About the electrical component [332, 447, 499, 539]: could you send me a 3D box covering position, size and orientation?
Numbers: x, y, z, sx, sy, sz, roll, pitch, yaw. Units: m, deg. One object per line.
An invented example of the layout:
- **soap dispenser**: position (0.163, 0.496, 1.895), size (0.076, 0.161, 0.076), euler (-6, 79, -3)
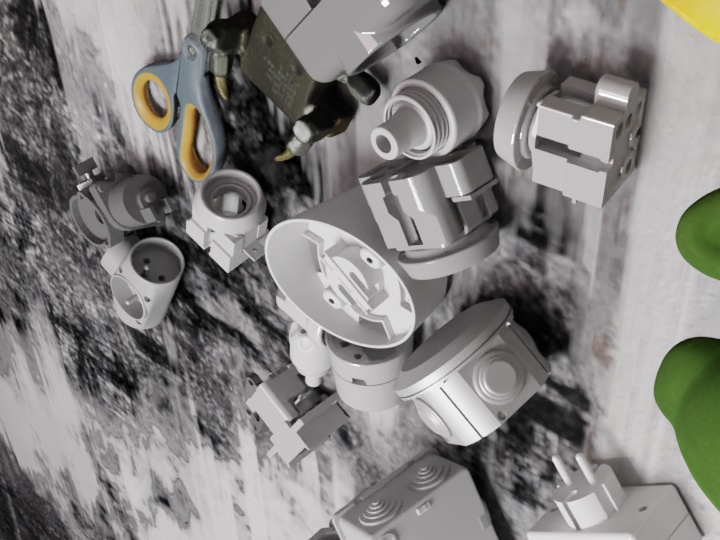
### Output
- **electrical component**: position (0.043, 0.181, 0.716), size (0.048, 0.100, 0.099), euler (11, 128, 61)

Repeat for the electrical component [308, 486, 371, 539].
- **electrical component**: position (-0.007, 0.233, 0.770), size (0.062, 0.150, 0.089), euler (-23, 100, 54)

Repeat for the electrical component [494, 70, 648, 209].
- **electrical component**: position (0.095, -0.063, 0.492), size (0.055, 0.048, 0.066), euler (23, 135, 26)

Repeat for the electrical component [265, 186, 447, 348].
- **electrical component**: position (0.000, 0.000, 0.639), size (0.099, 0.064, 0.099), euler (30, 139, 30)

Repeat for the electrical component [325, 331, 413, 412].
- **electrical component**: position (0.008, 0.057, 0.689), size (0.055, 0.055, 0.047), euler (28, 141, 32)

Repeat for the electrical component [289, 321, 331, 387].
- **electrical component**: position (-0.032, 0.059, 0.754), size (0.035, 0.035, 0.061), euler (34, 143, 26)

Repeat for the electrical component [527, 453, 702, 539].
- **electrical component**: position (0.135, 0.136, 0.613), size (0.083, 0.047, 0.075), euler (-18, 104, 54)

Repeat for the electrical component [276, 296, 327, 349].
- **electrical component**: position (-0.028, 0.024, 0.715), size (0.046, 0.040, 0.040), euler (36, 142, 32)

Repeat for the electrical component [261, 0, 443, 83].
- **electrical component**: position (0.001, -0.136, 0.531), size (0.059, 0.054, 0.095), euler (55, 145, -2)

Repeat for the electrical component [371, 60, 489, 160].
- **electrical component**: position (0.032, -0.076, 0.539), size (0.043, 0.062, 0.043), euler (30, 139, 30)

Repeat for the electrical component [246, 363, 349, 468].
- **electrical component**: position (-0.050, 0.106, 0.808), size (0.063, 0.042, 0.081), euler (50, 145, 8)

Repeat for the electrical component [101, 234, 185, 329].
- **electrical component**: position (-0.182, -0.001, 0.867), size (0.079, 0.044, 0.077), euler (47, 145, 10)

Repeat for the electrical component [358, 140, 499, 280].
- **electrical component**: position (0.041, -0.031, 0.572), size (0.078, 0.058, 0.057), euler (-3, 114, 50)

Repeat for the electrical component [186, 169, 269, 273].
- **electrical component**: position (-0.089, -0.036, 0.730), size (0.066, 0.048, 0.055), euler (43, 152, 15)

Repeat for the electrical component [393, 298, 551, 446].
- **electrical component**: position (0.063, 0.057, 0.603), size (0.051, 0.080, 0.080), euler (50, 145, -4)
